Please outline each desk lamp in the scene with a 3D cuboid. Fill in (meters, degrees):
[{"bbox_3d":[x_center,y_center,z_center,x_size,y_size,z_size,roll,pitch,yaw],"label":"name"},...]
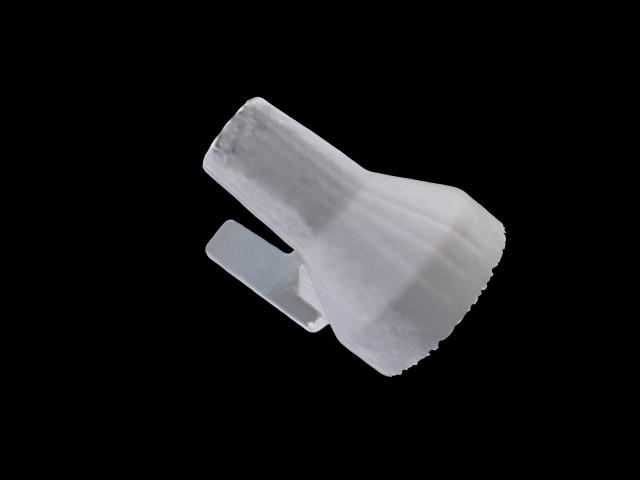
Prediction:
[{"bbox_3d":[0.004,0.001,0.400,0.203,0.213,0.118,33,74,11],"label":"desk lamp"}]
